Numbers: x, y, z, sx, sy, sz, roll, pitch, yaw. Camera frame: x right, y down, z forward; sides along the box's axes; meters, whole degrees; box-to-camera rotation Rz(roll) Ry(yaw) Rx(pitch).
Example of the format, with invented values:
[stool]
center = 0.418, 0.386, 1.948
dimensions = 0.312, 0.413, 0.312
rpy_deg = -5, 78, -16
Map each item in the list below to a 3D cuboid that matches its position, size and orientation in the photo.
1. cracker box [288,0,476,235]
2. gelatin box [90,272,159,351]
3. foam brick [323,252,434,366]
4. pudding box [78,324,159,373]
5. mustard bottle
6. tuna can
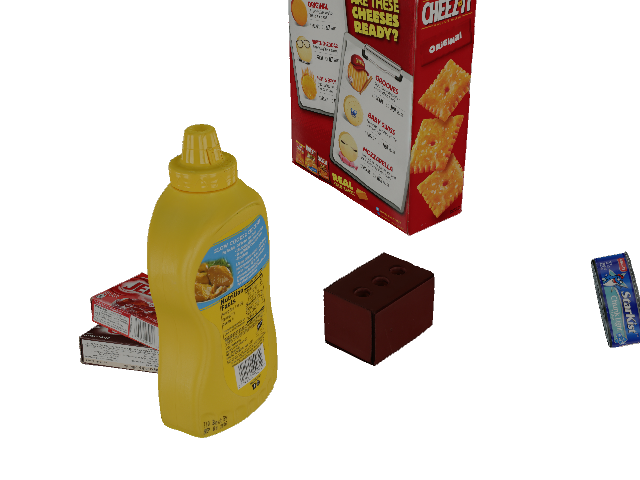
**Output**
[cracker box]
center = 0.048, -0.136, 0.886
dimensions = 0.072, 0.214, 0.164
rpy_deg = -22, 39, -31
[gelatin box]
center = -0.162, 0.066, 1.018
dimensions = 0.089, 0.030, 0.073
rpy_deg = 19, 28, 29
[foam brick]
center = 0.047, 0.053, 0.841
dimensions = 0.053, 0.051, 0.078
rpy_deg = 22, 37, 36
[pudding box]
center = -0.214, 0.121, 1.258
dimensions = 0.114, 0.039, 0.090
rpy_deg = 3, 14, 16
[mustard bottle]
center = -0.068, 0.021, 0.668
dimensions = 0.058, 0.192, 0.096
rpy_deg = 14, 29, 29
[tuna can]
center = 0.275, 0.055, 0.987
dimensions = 0.034, 0.086, 0.086
rpy_deg = -11, -2, 12
